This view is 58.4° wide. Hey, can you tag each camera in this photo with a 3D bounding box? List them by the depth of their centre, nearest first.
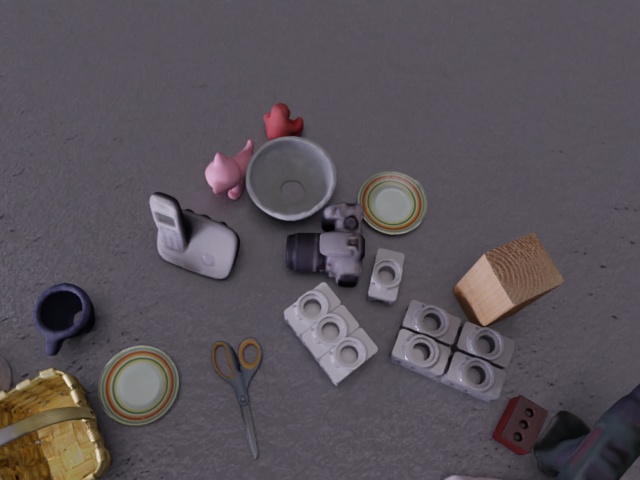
[{"bbox_3d":[0.009,0.004,1.015,0.137,0.101,0.143,2,70,-1],"label":"camera"}]

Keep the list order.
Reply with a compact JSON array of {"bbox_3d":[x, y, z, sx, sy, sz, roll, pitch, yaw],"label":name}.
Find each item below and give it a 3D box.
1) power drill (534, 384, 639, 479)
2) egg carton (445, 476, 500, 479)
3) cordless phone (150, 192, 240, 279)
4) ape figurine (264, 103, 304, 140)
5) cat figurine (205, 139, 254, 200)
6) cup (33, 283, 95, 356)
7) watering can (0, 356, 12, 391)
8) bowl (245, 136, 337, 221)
[{"bbox_3d":[0.412,0.303,0.861,0.075,0.208,0.230,39,74,12],"label":"power drill"},{"bbox_3d":[0.260,0.426,0.886,0.150,0.069,0.107,4,70,0],"label":"egg carton"},{"bbox_3d":[-0.214,-0.012,0.970,0.147,0.185,0.094,17,70,5],"label":"cordless phone"},{"bbox_3d":[-0.073,-0.228,1.102,0.077,0.092,0.076,27,72,8],"label":"ape figurine"},{"bbox_3d":[-0.161,-0.132,1.050,0.067,0.118,0.128,38,73,12],"label":"cat figurine"},{"bbox_3d":[-0.418,0.140,0.957,0.091,0.095,0.118,8,70,1],"label":"cup"},{"bbox_3d":[-0.575,0.207,0.875,0.173,0.194,0.101,5,70,0],"label":"watering can"},{"bbox_3d":[-0.053,-0.104,1.066,0.167,0.075,0.167,1,70,-1],"label":"bowl"}]
